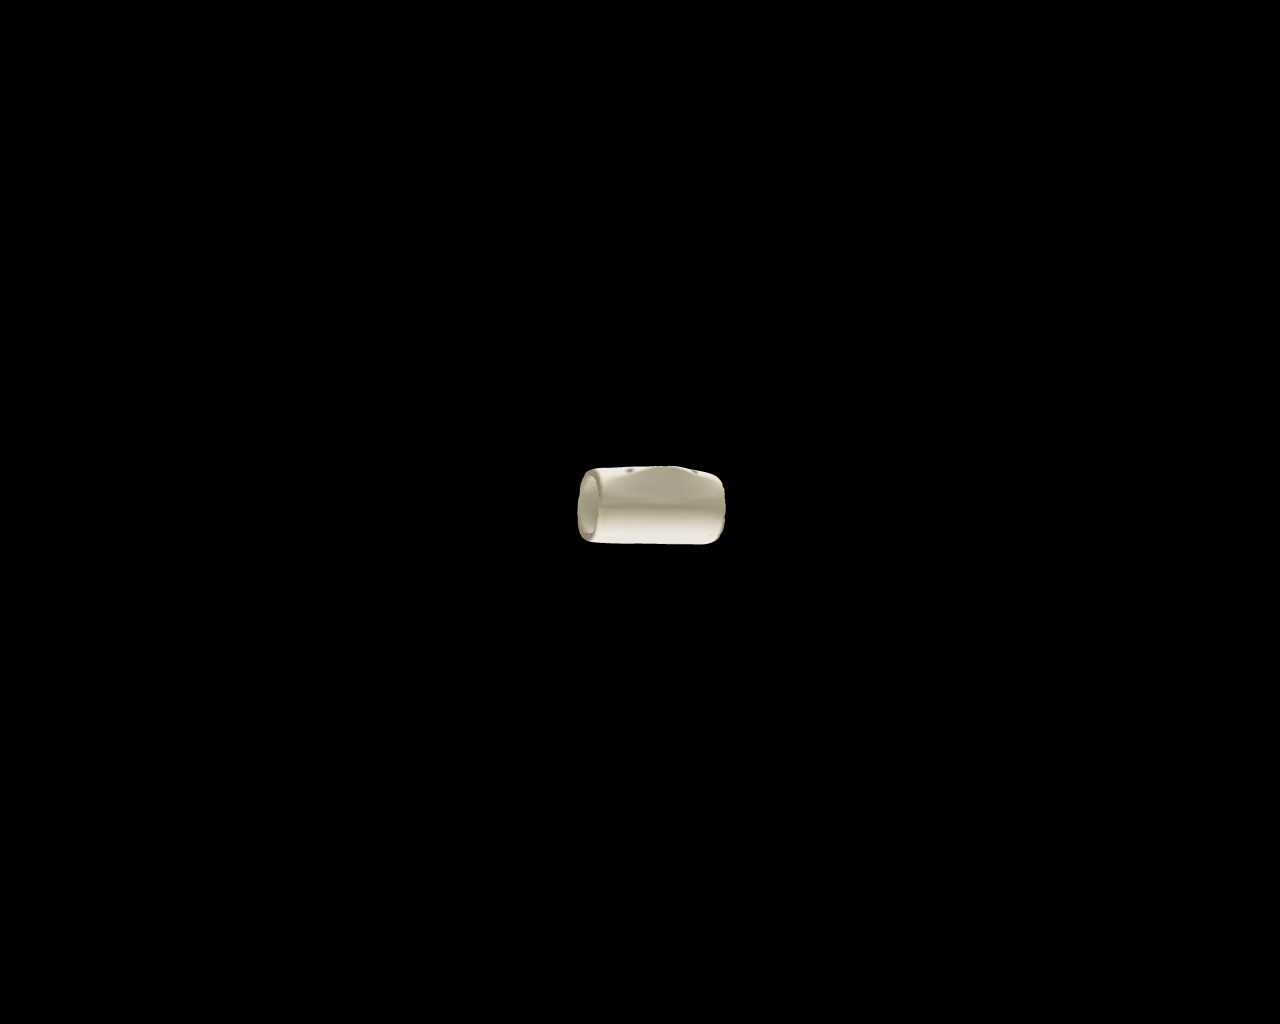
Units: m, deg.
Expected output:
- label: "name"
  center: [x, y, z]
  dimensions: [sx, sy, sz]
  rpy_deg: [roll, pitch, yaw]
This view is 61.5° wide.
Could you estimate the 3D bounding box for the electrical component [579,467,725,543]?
- label: "electrical component"
  center: [0.001, -0.003, 0.650]
  dimensions: [0.077, 0.043, 0.079]
  rpy_deg: [1, -3, -20]
